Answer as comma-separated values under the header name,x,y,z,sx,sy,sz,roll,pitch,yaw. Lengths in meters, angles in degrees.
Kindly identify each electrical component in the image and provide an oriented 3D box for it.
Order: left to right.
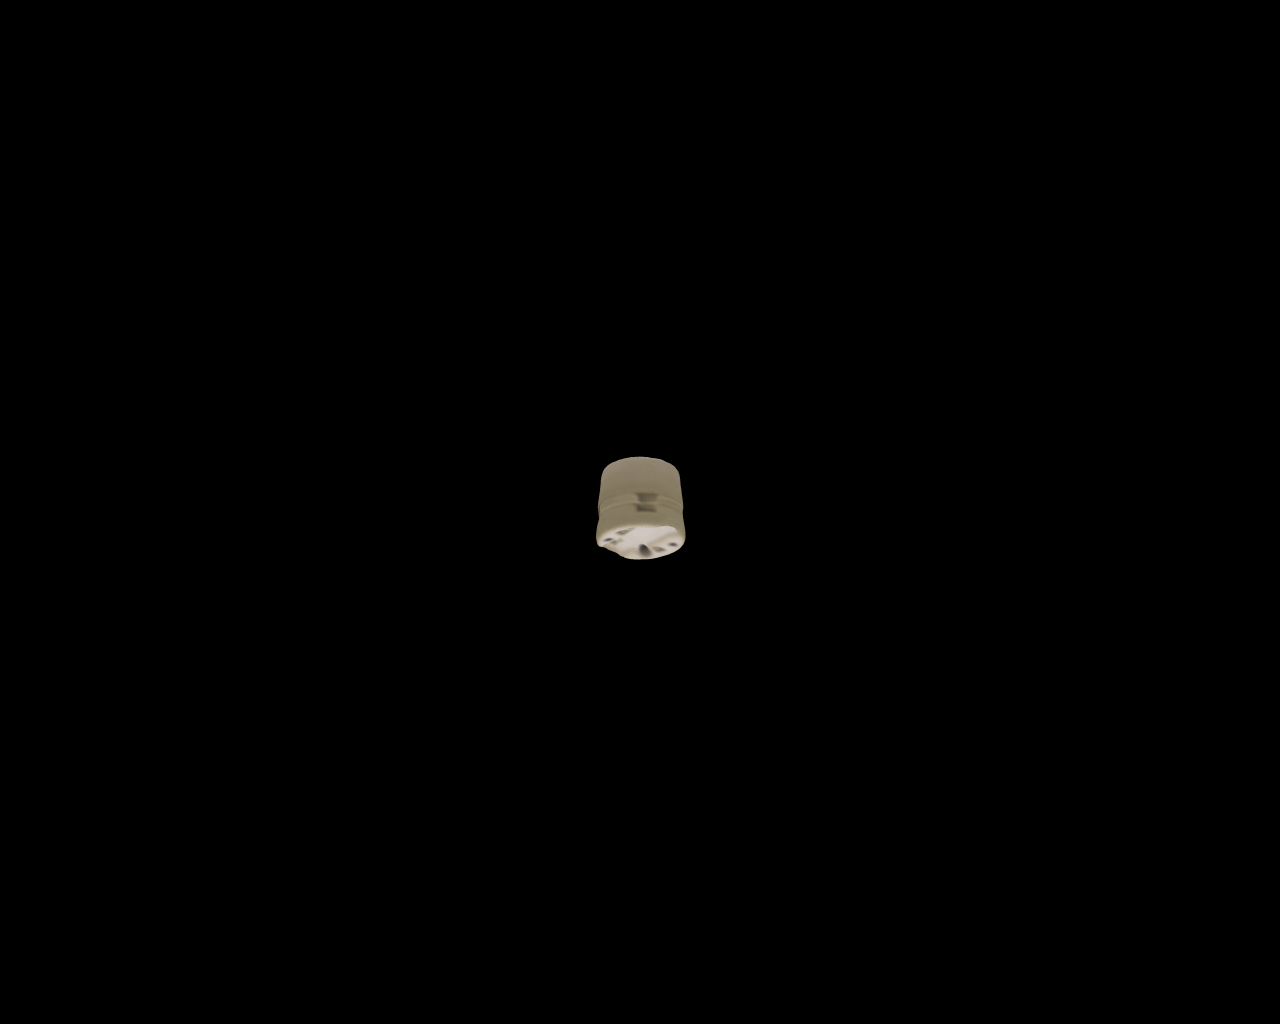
name,x,y,z,sx,sy,sz,roll,pitch,yaw
electrical component,0.001,-0.003,0.650,0.055,0.047,0.055,0,-24,0
